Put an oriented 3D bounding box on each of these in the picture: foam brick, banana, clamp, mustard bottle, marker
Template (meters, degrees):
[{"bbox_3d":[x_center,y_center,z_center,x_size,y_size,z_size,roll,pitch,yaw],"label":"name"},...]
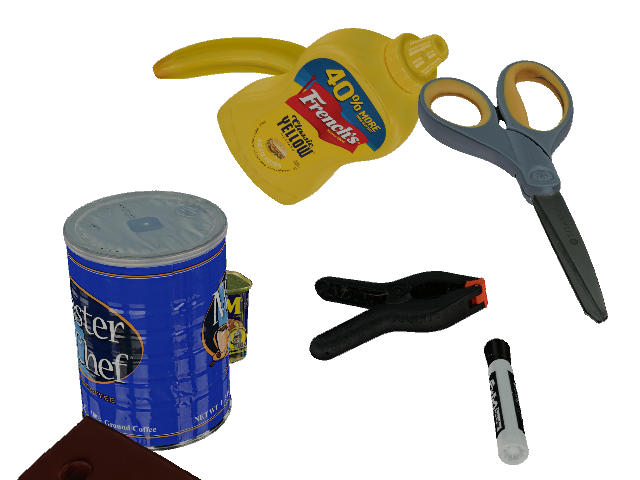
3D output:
[{"bbox_3d":[-0.082,0.121,0.443,0.078,0.051,0.052,22,45,27],"label":"foam brick"},{"bbox_3d":[-0.076,-0.184,1.109,0.198,0.037,0.069,10,44,19],"label":"banana"},{"bbox_3d":[0.067,0.067,0.992,0.172,0.039,0.120,-7,35,17],"label":"clamp"},{"bbox_3d":[0.016,-0.099,0.775,0.192,0.096,0.058,-25,15,41],"label":"mustard bottle"},{"bbox_3d":[0.125,0.105,0.723,0.020,0.020,0.121,0,29,4],"label":"marker"}]

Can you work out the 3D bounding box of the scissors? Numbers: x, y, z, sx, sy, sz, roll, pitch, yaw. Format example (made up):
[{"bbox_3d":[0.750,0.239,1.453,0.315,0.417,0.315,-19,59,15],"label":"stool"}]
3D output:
[{"bbox_3d":[0.095,-0.035,0.558,0.096,0.016,0.201,4,43,7],"label":"scissors"}]

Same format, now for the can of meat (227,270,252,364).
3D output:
[{"bbox_3d":[-0.122,0.083,1.086,0.101,0.084,0.058,-7,20,-30],"label":"can of meat"}]

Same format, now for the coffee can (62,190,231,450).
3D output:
[{"bbox_3d":[-0.111,0.051,0.702,0.103,0.140,0.103,1,25,0],"label":"coffee can"}]
